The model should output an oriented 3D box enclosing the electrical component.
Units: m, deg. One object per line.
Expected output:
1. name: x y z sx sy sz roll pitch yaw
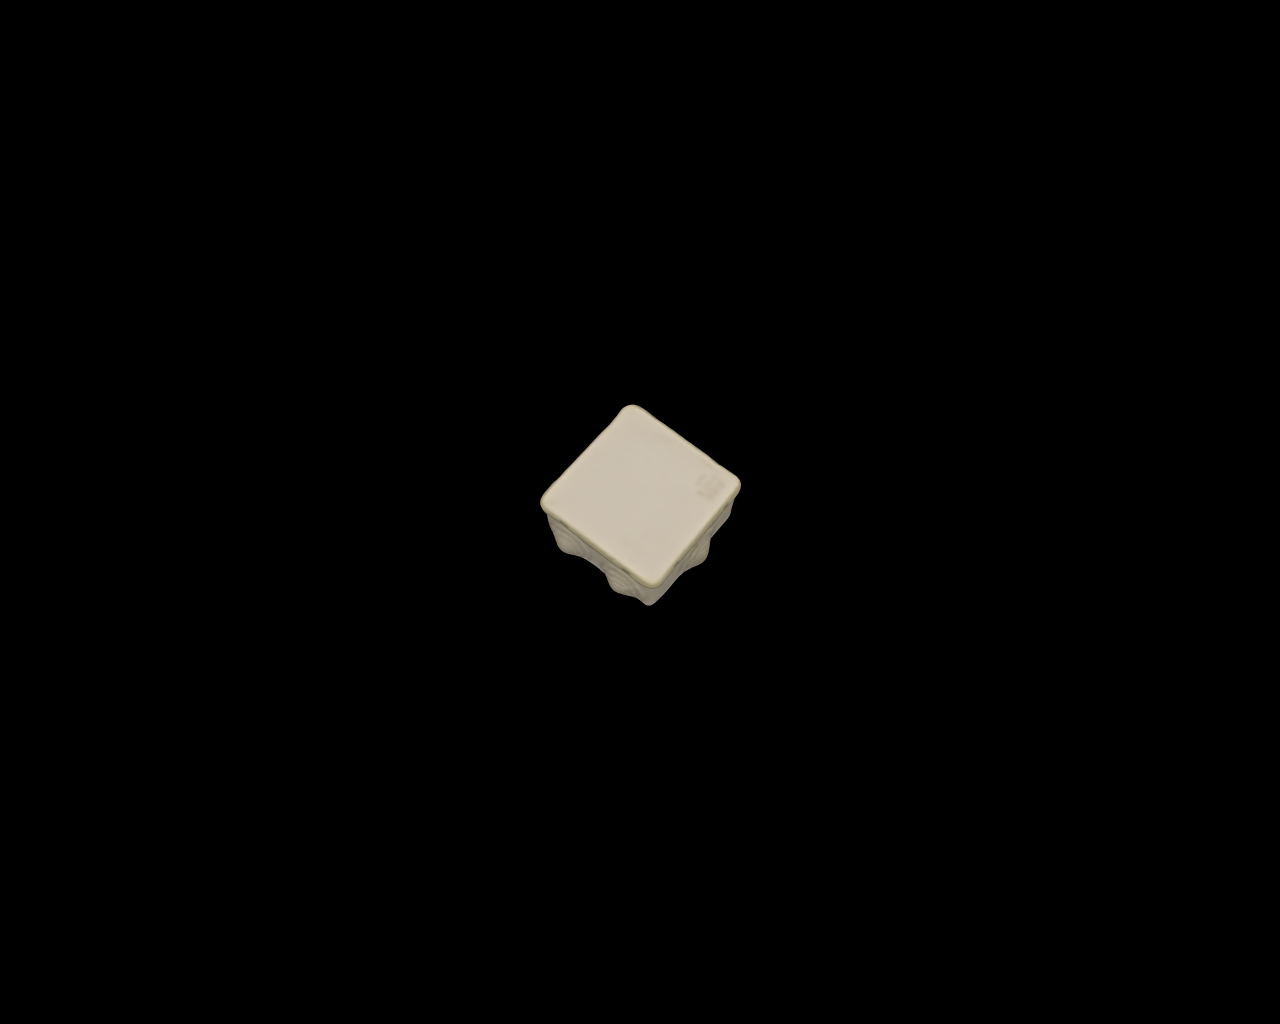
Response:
1. electrical component: 0.001 -0.003 0.650 0.100 0.100 0.048 37 -19 15
